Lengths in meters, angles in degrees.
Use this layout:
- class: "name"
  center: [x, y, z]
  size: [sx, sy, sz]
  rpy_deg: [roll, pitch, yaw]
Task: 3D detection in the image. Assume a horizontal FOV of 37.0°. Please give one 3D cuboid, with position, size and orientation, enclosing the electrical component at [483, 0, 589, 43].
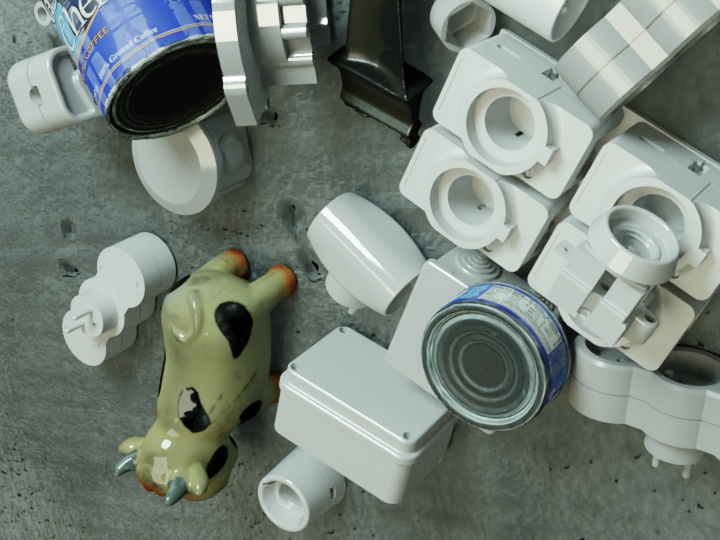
- class: "electrical component"
  center: [0.093, -0.178, 0.586]
  size: [0.077, 0.043, 0.079]
  rpy_deg: [36, 128, 17]

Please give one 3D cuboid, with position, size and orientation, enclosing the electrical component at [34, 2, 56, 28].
- class: "electrical component"
  center: [-0.208, -0.192, 0.785]
  size: [0.048, 0.062, 0.048]
  rpy_deg: [16, 119, 30]

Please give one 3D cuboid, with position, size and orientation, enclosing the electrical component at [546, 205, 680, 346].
- class: "electrical component"
  center: [0.133, 0.000, 0.556]
  size: [0.066, 0.048, 0.055]
  rpy_deg: [39, 135, 16]

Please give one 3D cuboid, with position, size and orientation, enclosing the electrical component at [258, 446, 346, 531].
- class: "electrical component"
  center: [-0.047, 0.172, 0.845]
  size: [0.055, 0.047, 0.055]
  rpy_deg: [15, 119, 30]

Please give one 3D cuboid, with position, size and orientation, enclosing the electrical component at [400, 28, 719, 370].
- class: "electrical component"
  center: [0.123, -0.041, 0.616]
  size: [0.186, 0.060, 0.105]
  rpy_deg: [37, 128, 17]

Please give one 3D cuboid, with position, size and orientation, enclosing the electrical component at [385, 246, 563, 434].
- class: "electrical component"
  center: [0.075, 0.042, 0.696]
  size: [0.100, 0.048, 0.099]
  rpy_deg: [34, 127, 19]

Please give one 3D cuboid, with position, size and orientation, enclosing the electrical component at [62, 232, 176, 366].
- class: "electrical component"
  center: [-0.211, 0.031, 0.882]
  size: [0.052, 0.074, 0.138]
  rpy_deg: [47, 130, 9]

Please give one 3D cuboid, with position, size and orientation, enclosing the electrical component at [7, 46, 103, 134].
- class: "electrical component"
  center: [-0.204, -0.136, 0.786]
  size: [0.059, 0.095, 0.053]
  rpy_deg: [-8, 106, 38]

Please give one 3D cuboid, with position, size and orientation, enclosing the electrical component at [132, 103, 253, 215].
- class: "electrical component"
  center: [-0.121, -0.084, 0.779]
  size: [0.080, 0.051, 0.080]
  rpy_deg: [15, 119, 30]

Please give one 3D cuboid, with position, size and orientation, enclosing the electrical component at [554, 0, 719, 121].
- class: "electrical component"
  center: [0.150, -0.148, 0.545]
  size: [0.073, 0.052, 0.138]
  rpy_deg: [50, 123, 6]

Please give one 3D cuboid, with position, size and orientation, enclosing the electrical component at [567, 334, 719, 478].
- class: "electrical component"
  center: [0.189, 0.089, 0.633]
  size: [0.138, 0.052, 0.073]
  rpy_deg: [18, 120, 29]

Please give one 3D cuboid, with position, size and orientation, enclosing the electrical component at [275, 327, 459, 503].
- class: "electrical component"
  center: [0.005, 0.098, 0.754]
  size: [0.113, 0.078, 0.057]
  rpy_deg: [29, 128, 22]

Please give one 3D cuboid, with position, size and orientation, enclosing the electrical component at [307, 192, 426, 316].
- class: "electrical component"
  center: [0.000, 0.000, 0.735]
  size: [0.077, 0.043, 0.079]
  rpy_deg: [45, 139, 15]
